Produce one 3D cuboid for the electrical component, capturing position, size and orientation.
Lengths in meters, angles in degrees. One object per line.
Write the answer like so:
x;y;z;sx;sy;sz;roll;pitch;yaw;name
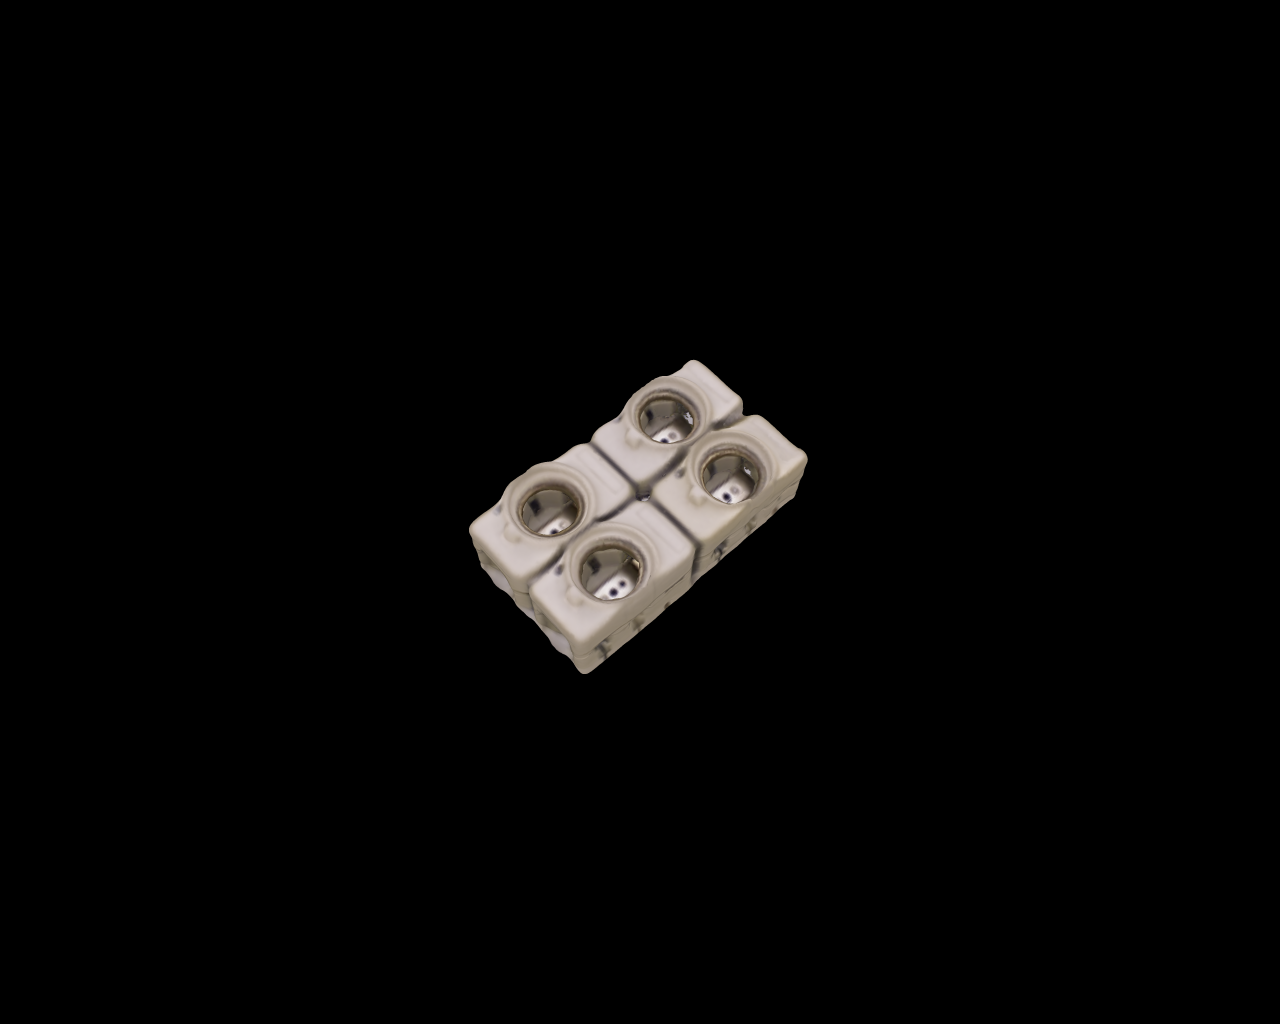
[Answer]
0.001;-0.003;0.650;0.186;0.105;0.060;-38;-21;-18;electrical component
